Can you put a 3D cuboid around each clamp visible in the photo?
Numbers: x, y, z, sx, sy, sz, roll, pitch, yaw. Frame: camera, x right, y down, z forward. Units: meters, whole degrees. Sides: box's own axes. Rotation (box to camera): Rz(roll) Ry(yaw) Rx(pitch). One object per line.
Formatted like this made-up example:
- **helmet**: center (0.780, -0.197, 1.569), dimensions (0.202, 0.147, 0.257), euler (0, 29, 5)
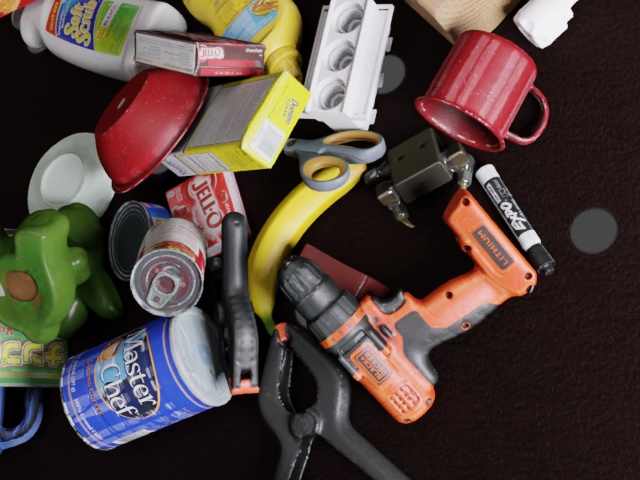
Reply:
- **clamp**: center (0.003, 0.174, 0.988), dimensions (0.165, 0.036, 0.210), euler (-17, 70, 21)
- **clamp**: center (-0.086, 0.069, 1.043), dimensions (0.039, 0.120, 0.171), euler (-1, 74, -10)

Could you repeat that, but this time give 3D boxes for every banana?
- **banana**: center (-0.025, -0.003, 1.066), dimensions (0.070, 0.037, 0.198), euler (27, 89, 13)

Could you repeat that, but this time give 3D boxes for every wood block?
- **wood block**: center (0.098, -0.290, 1.060), dimensions (0.090, 0.090, 0.206), euler (-46, 59, 8)

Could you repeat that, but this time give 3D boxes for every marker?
- **marker**: center (0.178, -0.018, 0.967), dimensions (0.020, 0.020, 0.121), euler (-35, 61, 14)

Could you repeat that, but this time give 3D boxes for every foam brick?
- **foam brick**: center (0.015, 0.047, 1.015), dimensions (0.078, 0.051, 0.053), euler (28, 89, 33)

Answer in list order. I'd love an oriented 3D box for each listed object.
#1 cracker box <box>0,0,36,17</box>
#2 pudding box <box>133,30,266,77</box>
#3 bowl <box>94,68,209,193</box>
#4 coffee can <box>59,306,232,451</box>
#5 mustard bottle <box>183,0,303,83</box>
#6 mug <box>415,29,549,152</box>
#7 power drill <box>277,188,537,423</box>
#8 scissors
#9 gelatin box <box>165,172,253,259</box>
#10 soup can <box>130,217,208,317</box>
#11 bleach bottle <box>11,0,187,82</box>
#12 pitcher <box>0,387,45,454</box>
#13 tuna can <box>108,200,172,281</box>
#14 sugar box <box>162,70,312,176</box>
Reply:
- **cracker box**: center (-0.315, -0.371, 1.296), dimensions (0.214, 0.072, 0.164), euler (-17, 43, 23)
- **pudding box**: center (-0.125, -0.192, 1.096), dimensions (0.114, 0.089, 0.039), euler (17, 107, 44)
- **bowl**: center (-0.191, -0.130, 1.139), dimensions (0.162, 0.055, 0.162), euler (-40, 27, 25)
- **coffee can**: center (-0.170, 0.137, 1.055), dimensions (0.140, 0.102, 0.103), euler (-24, 63, 20)
- **mustard bottle**: center (-0.071, -0.233, 1.152), dimensions (0.096, 0.058, 0.192), euler (-42, 59, 13)
- **mug**: center (0.157, -0.134, 0.985), dimensions (0.117, 0.093, 0.081), euler (29, 82, 2)
- **power drill**: center (0.079, 0.042, 0.938), dimensions (0.188, 0.057, 0.184), euler (-41, 96, 9)
- **scissors**: center (-0.030, -0.082, 1.074), dimensions (0.202, 0.016, 0.096), euler (1, 41, 32)
- **gelatin box**: center (-0.118, -0.028, 1.125), dimensions (0.073, 0.030, 0.089), euler (-28, 63, 18)
- **soup can**: center (-0.145, 0.024, 1.041), dimensions (0.068, 0.068, 0.102), euler (-41, 16, 11)
- **bleach bottle**: center (-0.278, -0.244, 1.266), dimensions (0.251, 0.068, 0.102), euler (15, 78, 33)
- **pitcher**: center (-0.396, 0.118, 1.181), dimensions (0.145, 0.149, 0.243), euler (-18, 62, 39)
- **tuna can**: center (-0.190, 0.002, 1.134), dimensions (0.086, 0.033, 0.086), euler (-10, 77, 49)
- **sugar box**: center (-0.092, -0.115, 1.087), dimensions (0.177, 0.048, 0.093), euler (-1, 55, 56)
